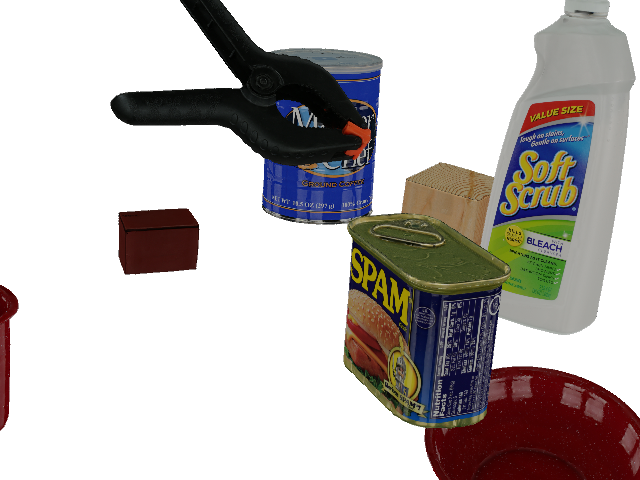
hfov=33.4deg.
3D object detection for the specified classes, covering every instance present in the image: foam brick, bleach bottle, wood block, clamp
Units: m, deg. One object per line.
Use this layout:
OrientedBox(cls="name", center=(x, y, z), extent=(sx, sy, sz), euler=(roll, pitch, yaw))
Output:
OrientedBox(cls="foam brick", center=(-0.171, 0.000, 1.124), extent=(0.078, 0.051, 0.053), euler=(-4, 23, -17))
OrientedBox(cls="bleach bottle", center=(0.174, -0.062, 0.797), extent=(0.103, 0.251, 0.067), euler=(18, 23, 35))
OrientedBox(cls="wood block", center=(0.140, 0.030, 1.192), extent=(0.090, 0.206, 0.090), euler=(19, 25, 28))
OrientedBox(cls="clamp", center=(-0.045, -0.110, 0.724), extent=(0.171, 0.120, 0.039), euler=(18, -18, -13))

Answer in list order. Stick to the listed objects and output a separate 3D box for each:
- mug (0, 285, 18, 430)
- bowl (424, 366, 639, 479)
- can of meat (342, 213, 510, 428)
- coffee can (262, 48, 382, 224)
OrientedBox(cls="mug", center=(-0.238, 0.078, 0.634), extent=(0.093, 0.081, 0.117), euler=(20, 24, 36))
OrientedBox(cls="bowl", center=(0.155, 0.163, 0.769), extent=(0.162, 0.055, 0.162), euler=(-1, 35, 0))
OrientedBox(cls="can of meat", center=(0.052, 0.041, 0.570), extent=(0.057, 0.084, 0.102), euler=(-6, 22, -23))
OrientedBox(cls="coffee can", center=(0.000, -0.096, 0.960), extent=(0.103, 0.140, 0.103), euler=(3, 18, -1))
